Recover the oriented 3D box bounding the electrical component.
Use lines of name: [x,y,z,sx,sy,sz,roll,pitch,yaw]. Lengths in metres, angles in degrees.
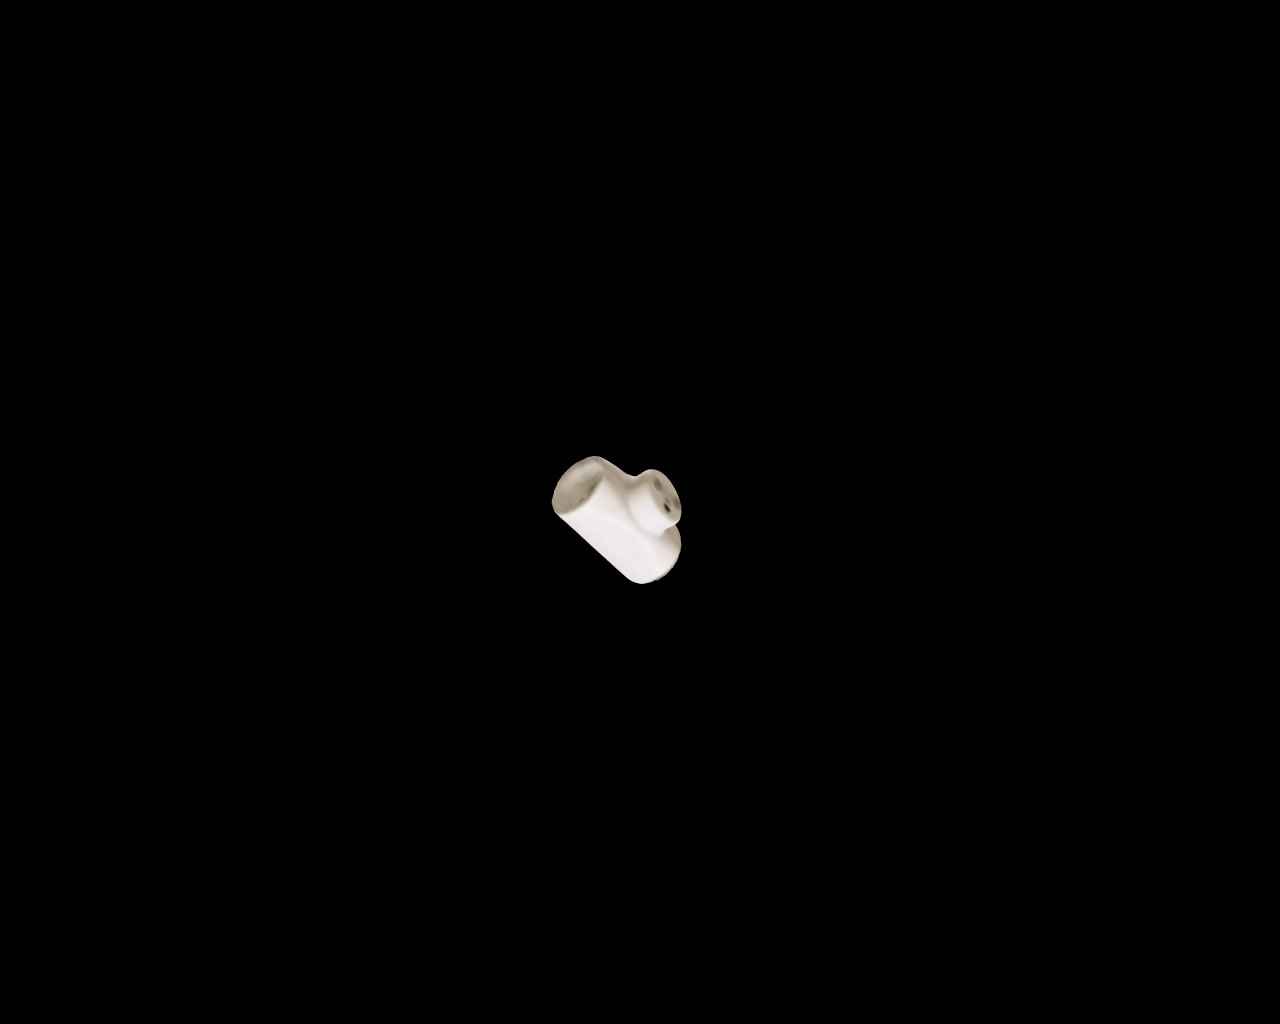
electrical component: [0.001,-0.003,0.650,0.079,0.044,0.077,-29,-54,24]
